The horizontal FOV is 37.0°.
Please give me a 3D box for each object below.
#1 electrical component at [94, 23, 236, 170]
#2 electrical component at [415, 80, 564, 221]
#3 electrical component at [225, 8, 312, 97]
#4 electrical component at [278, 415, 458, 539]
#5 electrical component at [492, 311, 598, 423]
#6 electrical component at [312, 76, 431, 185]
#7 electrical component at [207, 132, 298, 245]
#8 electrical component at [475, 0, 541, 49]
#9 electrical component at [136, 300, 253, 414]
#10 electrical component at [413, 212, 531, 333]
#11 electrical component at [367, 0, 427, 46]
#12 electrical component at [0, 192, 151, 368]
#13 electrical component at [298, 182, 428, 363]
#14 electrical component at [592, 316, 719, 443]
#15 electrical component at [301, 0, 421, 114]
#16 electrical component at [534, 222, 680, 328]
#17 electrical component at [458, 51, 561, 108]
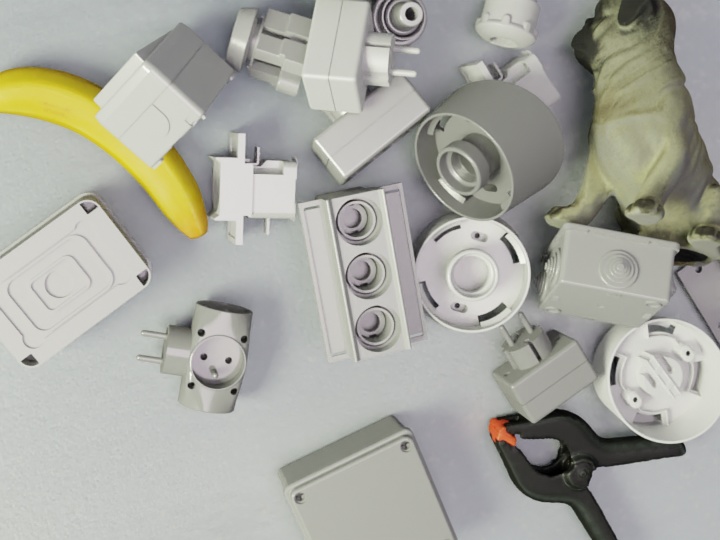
[{"bbox_3d":[-0.135,-0.128,0.750,0.061,0.096,0.062,42,120,-16],"label":"electrical component"},{"bbox_3d":[0.093,-0.087,0.799,0.064,0.099,0.099,-39,107,-33],"label":"electrical component"},{"bbox_3d":[-0.066,-0.161,0.779,0.055,0.048,0.066,16,59,-7],"label":"electrical component"},{"bbox_3d":[0.006,0.188,0.848,0.109,0.056,0.108,-25,103,-9],"label":"electrical component"},{"bbox_3d":[0.139,0.070,0.866,0.066,0.047,0.076,-34,105,-6],"label":"electrical component"},{"bbox_3d":[-0.004,-0.120,0.804,0.083,0.047,0.075,-39,91,-5],"label":"electrical component"},{"bbox_3d":[-0.079,-0.061,0.798,0.064,0.042,0.081,0,99,-17],"label":"electrical component"},{"bbox_3d":[0.117,-0.203,0.822,0.048,0.048,0.062,16,88,-15],"label":"electrical component"},{"bbox_3d":[-0.126,0.062,0.803,0.079,0.044,0.077,10,96,-15],"label":"electrical component"},{"bbox_3d":[0.087,0.002,0.848,0.099,0.064,0.099,0,95,0],"label":"electrical component"},{"bbox_3d":[0.029,-0.186,0.793,0.048,0.062,0.048,-2,99,-14],"label":"electrical component"},{"bbox_3d":[-0.214,0.006,0.767,0.113,0.057,0.078,-37,105,-6],"label":"electrical component"},{"bbox_3d":[0.000,0.000,0.814,0.079,0.063,0.121,-12,101,-11],"label":"electrical component"},{"bbox_3d":[0.244,0.086,0.885,0.099,0.064,0.099,-2,99,-13],"label":"electrical component"},{"bbox_3d":[0.004,-0.150,0.762,0.077,0.047,0.065,6,69,8],"label":"electrical component"},{"bbox_3d":[0.189,0.007,0.832,0.100,0.099,0.048,11,73,1],"label":"electrical component"},{"bbox_3d":[0.116,-0.133,0.833,0.064,0.042,0.081,-37,105,-9],"label":"electrical component"}]
